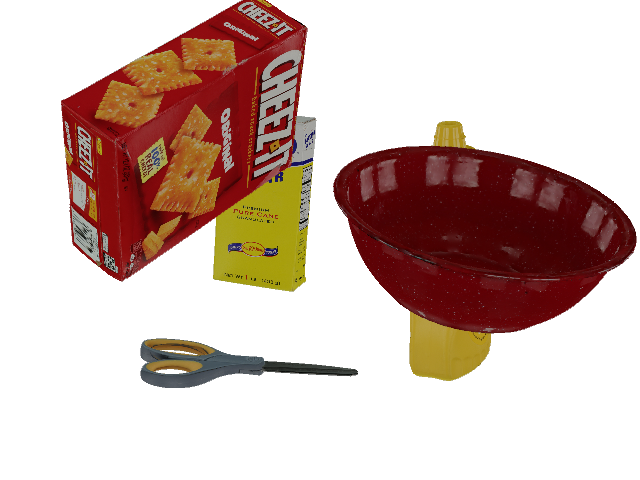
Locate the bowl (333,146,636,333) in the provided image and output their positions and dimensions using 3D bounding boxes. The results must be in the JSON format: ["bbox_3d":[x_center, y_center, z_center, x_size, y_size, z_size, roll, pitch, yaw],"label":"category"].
[{"bbox_3d":[0.084,0.004,0.579,0.162,0.055,0.162,6,26,-3],"label":"bowl"}]

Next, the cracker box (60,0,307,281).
[{"bbox_3d":[-0.108,-0.085,0.889,0.072,0.164,0.213,37,53,23],"label":"cracker box"}]

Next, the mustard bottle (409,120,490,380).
[{"bbox_3d":[0.099,0.003,0.820,0.058,0.192,0.096,7,21,27],"label":"mustard bottle"}]

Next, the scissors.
[{"bbox_3d":[-0.074,0.119,0.964,0.202,0.016,0.096,8,17,12],"label":"scissors"}]

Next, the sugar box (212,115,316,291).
[{"bbox_3d":[-0.058,-0.042,1.095,0.093,0.176,0.048,7,16,16],"label":"sugar box"}]
